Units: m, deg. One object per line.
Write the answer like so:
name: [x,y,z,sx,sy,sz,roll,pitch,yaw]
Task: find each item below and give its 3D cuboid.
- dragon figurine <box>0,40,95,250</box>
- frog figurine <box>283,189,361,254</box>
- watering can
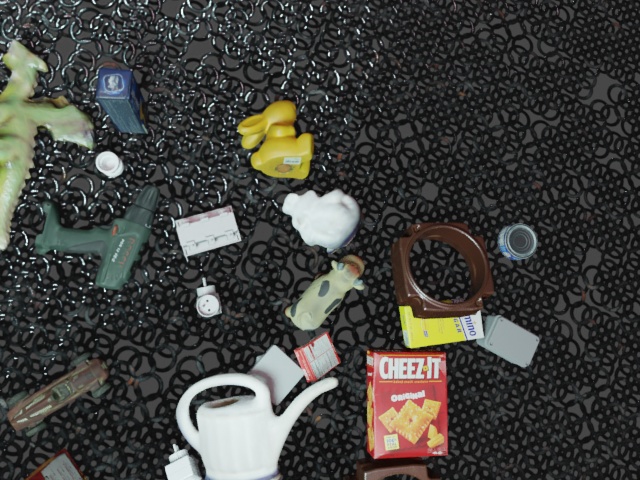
dragon figurine: [-0.585,-0.205,1.046,0.244,0.121,0.411,-18,87,-19]
frog figurine: [0.003,-0.056,1.106,0.158,0.124,0.136,36,99,-15]
watering can: [-0.122,0.370,1.000,0.347,0.104,0.225,-8,89,16]
